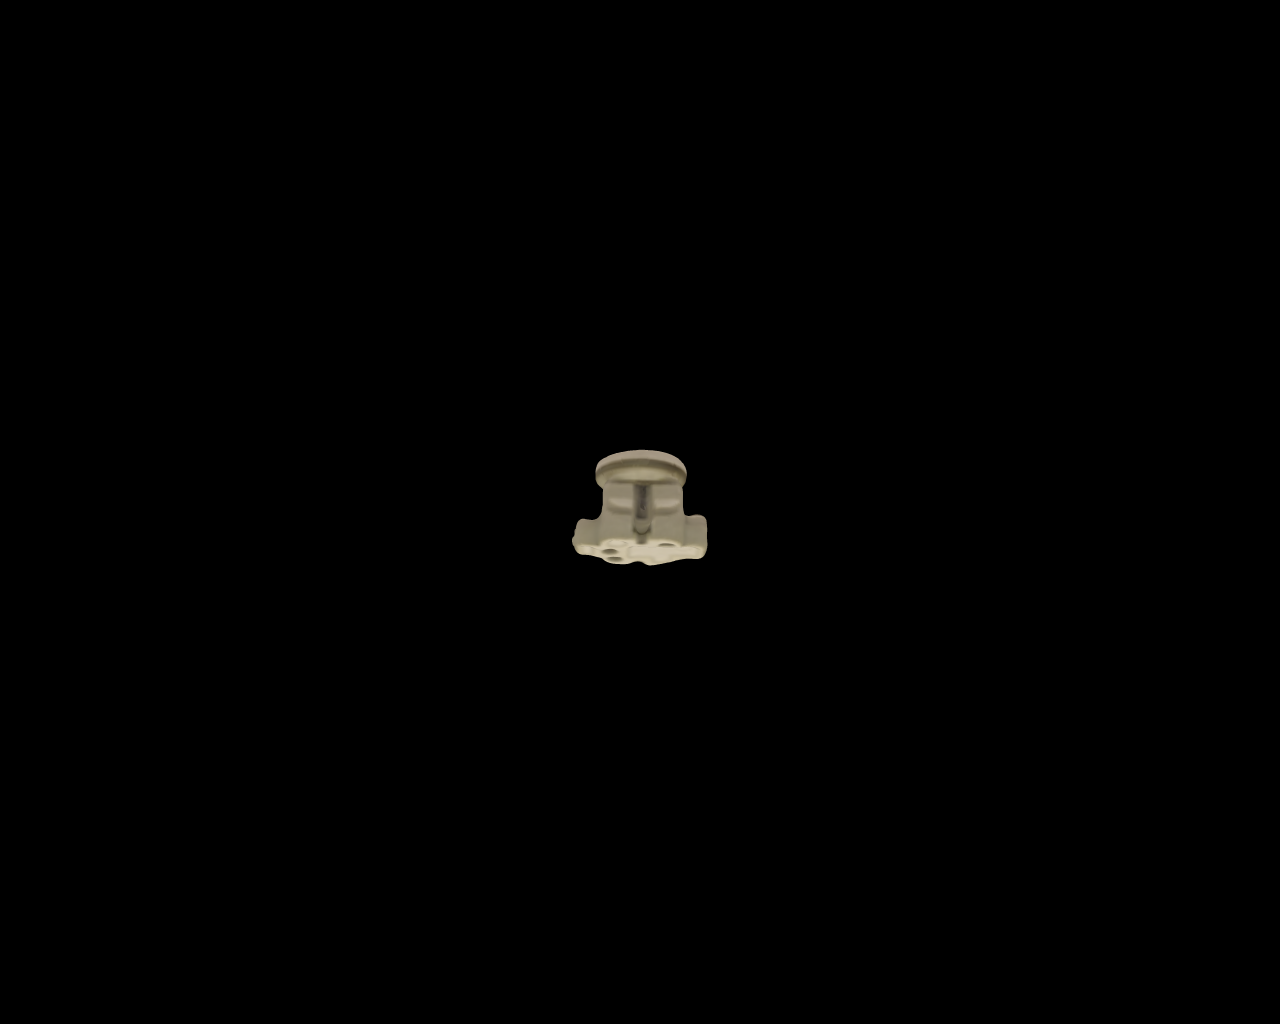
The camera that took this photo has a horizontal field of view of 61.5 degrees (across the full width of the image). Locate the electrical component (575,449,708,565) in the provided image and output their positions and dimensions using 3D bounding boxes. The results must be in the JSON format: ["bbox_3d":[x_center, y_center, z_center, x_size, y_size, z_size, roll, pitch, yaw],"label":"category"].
[{"bbox_3d":[0.001,-0.003,0.650,0.078,0.057,0.058,1,-19,-2],"label":"electrical component"}]
